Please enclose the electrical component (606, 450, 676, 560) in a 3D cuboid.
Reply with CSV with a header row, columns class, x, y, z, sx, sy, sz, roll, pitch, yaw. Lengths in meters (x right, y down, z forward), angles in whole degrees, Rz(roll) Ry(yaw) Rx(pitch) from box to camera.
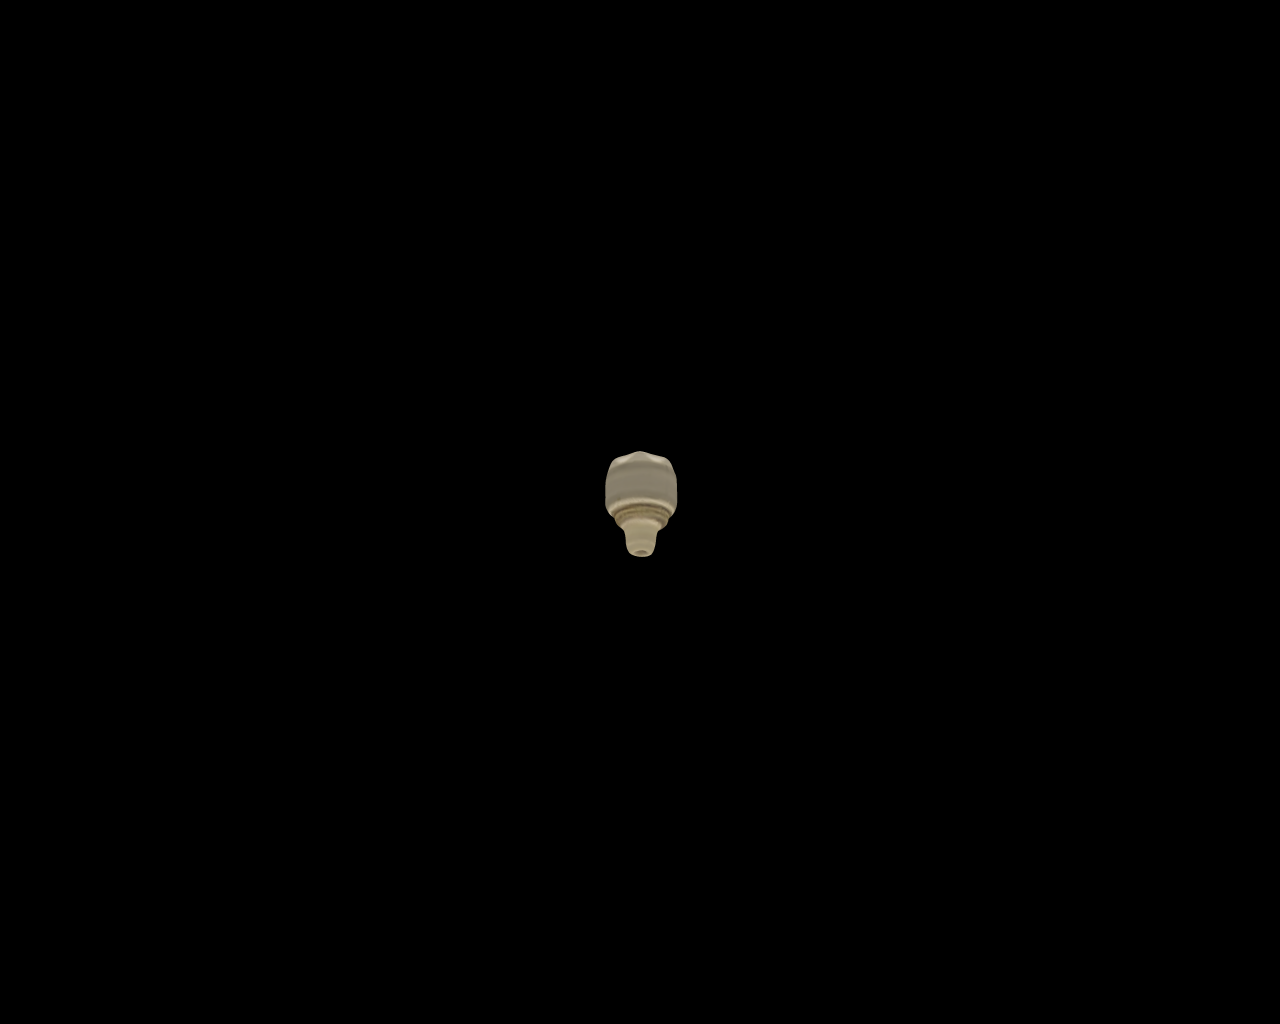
class,x,y,z,sx,sy,sz,roll,pitch,yaw
electrical component,0.001,-0.003,0.650,0.043,0.062,0.043,0,-24,0
